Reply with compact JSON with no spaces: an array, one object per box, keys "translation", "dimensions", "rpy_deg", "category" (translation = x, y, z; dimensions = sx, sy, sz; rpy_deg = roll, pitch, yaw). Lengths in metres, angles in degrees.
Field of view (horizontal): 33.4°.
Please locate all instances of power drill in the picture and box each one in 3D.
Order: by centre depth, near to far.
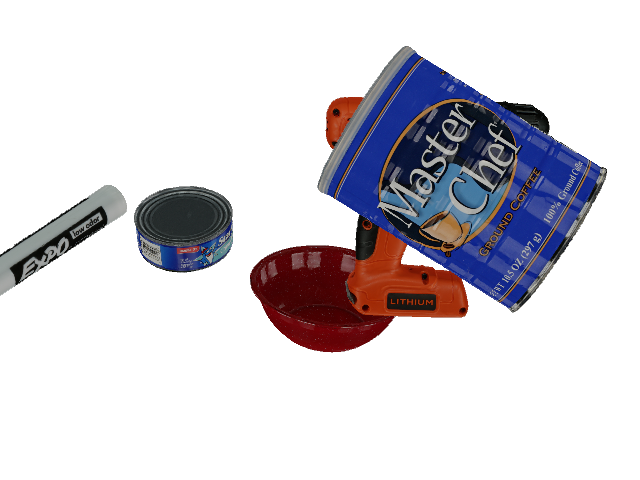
[{"translation":[0.094,-0.030,0.899],"dimensions":[0.184,0.188,0.057],"rpy_deg":[2,17,-1],"category":"power drill"}]

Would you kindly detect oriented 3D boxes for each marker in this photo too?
[{"translation":[-0.149,0.007,0.551],"dimensions":[0.020,0.020,0.120],"rpy_deg":[0,30,44],"category":"marker"}]

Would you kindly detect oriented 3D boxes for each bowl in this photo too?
[{"translation":[0.007,0.066,1.083],"dimensions":[0.162,0.055,0.162],"rpy_deg":[5,28,-3],"category":"bowl"}]

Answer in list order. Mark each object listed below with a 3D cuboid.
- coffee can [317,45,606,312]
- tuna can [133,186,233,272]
[{"translation":[0.084,-0.037,0.643],"dimensions":[0.140,0.103,0.103],"rpy_deg":[33,3,4],"category":"coffee can"},{"translation":[-0.119,-0.010,0.938],"dimensions":[0.086,0.034,0.086],"rpy_deg":[0,38,0],"category":"tuna can"}]
